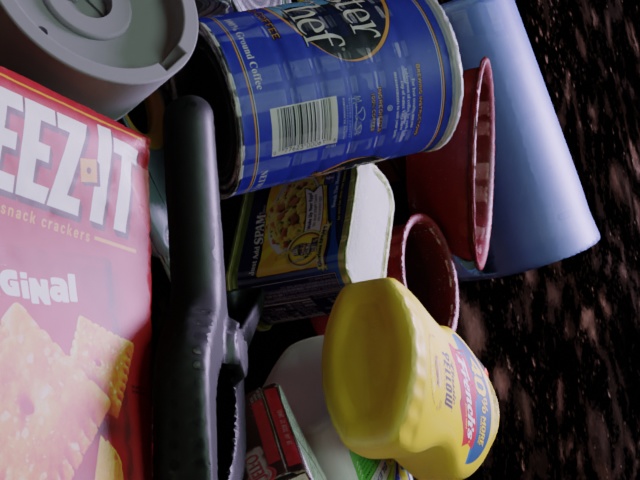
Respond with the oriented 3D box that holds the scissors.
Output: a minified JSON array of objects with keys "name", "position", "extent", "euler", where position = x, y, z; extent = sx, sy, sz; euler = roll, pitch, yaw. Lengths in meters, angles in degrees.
[{"name":"scissors","position":[-0.086,-0.019,0.602],"extent":[0.201,0.016,0.096],"euler":[59,34,-32]}]

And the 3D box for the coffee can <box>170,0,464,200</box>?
[{"name":"coffee can","position":[-0.003,-0.088,0.618],"extent":[0.140,0.103,0.103],"euler":[-15,94,-23]}]

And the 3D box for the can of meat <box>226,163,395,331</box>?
[{"name":"can of meat","position":[-0.004,0.001,0.671],"extent":[0.057,0.084,0.102],"euler":[48,41,-44]}]

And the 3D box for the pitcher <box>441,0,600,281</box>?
[{"name":"pitcher","position":[0.144,-0.089,0.941],"extent":[0.149,0.145,0.243],"euler":[-66,138,-82]}]

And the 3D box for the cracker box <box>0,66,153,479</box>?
[{"name":"cracker box","position":[-0.139,0.039,0.426],"extent":[0.164,0.072,0.213],"euler":[25,58,-57]}]

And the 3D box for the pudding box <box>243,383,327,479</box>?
[{"name":"pudding box","position":[-0.011,0.145,0.568],"extent":[0.090,0.039,0.113],"euler":[-117,-178,-66]}]

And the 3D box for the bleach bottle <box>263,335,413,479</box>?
[{"name":"bleach bottle","position":[0.036,0.189,0.701],"extent":[0.251,0.068,0.102],"euler":[67,30,-26]}]

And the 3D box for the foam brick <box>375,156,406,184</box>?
[{"name":"foam brick","position":[0.036,-0.085,0.810],"extent":[0.053,0.051,0.078],"euler":[50,40,-41]}]

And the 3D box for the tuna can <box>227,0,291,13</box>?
[{"name":"tuna can","position":[-0.054,-0.165,0.694],"extent":[0.086,0.034,0.086],"euler":[30,55,-55]}]

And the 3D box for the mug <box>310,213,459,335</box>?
[{"name":"mug","position":[0.046,0.028,0.754],"extent":[0.093,0.082,0.117],"euler":[67,31,-20]}]

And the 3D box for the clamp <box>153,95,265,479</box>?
[{"name":"clamp","position":[-0.056,0.044,0.513],"extent":[0.210,0.036,0.164],"euler":[-89,170,-48]}]

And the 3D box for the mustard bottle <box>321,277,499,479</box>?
[{"name":"mustard bottle","position":[0.066,0.097,0.648],"extent":[0.191,0.058,0.096],"euler":[39,44,-56]}]

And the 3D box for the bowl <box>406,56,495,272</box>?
[{"name":"bowl","position":[0.099,-0.057,0.812],"extent":[0.162,0.055,0.162],"euler":[2,90,-76]}]

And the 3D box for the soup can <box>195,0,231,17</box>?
[{"name":"soup can","position":[-0.090,-0.175,0.596],"extent":[0.068,0.069,0.102],"euler":[-5,85,-61]}]

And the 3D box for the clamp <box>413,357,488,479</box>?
[{"name":"clamp","position":[0.094,0.111,0.857],"extent":[0.171,0.039,0.120],"euler":[-22,105,-65]}]
